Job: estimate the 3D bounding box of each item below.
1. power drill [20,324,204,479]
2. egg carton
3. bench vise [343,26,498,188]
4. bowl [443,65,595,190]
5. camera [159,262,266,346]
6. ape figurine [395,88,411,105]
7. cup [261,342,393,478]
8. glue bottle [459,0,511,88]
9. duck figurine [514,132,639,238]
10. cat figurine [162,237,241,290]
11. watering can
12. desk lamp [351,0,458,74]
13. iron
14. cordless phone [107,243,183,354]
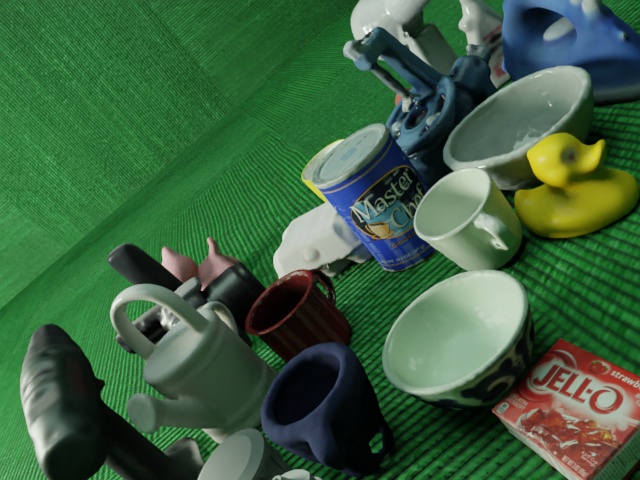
[{"bbox_3d":[-0.220,0.191,0.591,0.076,0.209,0.229,-45,23,-10],"label":"power drill"},{"bbox_3d":[0.007,0.003,0.763,0.150,0.069,0.107,-27,26,29],"label":"egg carton"},{"bbox_3d":[0.129,-0.194,0.735,0.121,0.220,0.208,-13,35,48],"label":"bench vise"},{"bbox_3d":[0.222,-0.107,0.618,0.167,0.075,0.167,-33,23,17],"label":"bowl"},{"bbox_3d":[-0.143,0.094,0.791,0.137,0.101,0.142,-44,23,-8],"label":"camera"},{"bbox_3d":[0.144,-0.187,0.866,0.077,0.092,0.076,-12,36,49],"label":"ape figurine"},{"bbox_3d":[0.017,0.148,0.445,0.091,0.095,0.117,-39,23,4],"label":"cup"},{"bbox_3d":[0.240,-0.313,0.839,0.078,0.173,0.037,-40,23,3],"label":"glue bottle"},{"bbox_3d":[0.217,-0.055,0.514,0.104,0.086,0.077,-18,32,43],"label":"duck figurine"},{"bbox_3d":[-0.211,0.050,0.959,0.128,0.118,0.067,-39,23,3],"label":"cat figurine"},{"bbox_3d":[-0.139,0.125,0.605,0.101,0.194,0.172,-37,23,9],"label":"watering can"},{"bbox_3d":[0.173,-0.346,0.953,0.118,0.214,0.202,-50,24,-21],"label":"desk lamp"},{"bbox_3d":[0.295,-0.249,0.678,0.118,0.142,0.258,-38,23,5],"label":"iron"},{"bbox_3d":[-0.272,0.095,0.883,0.147,0.185,0.094,-36,23,11],"label":"cordless phone"}]
